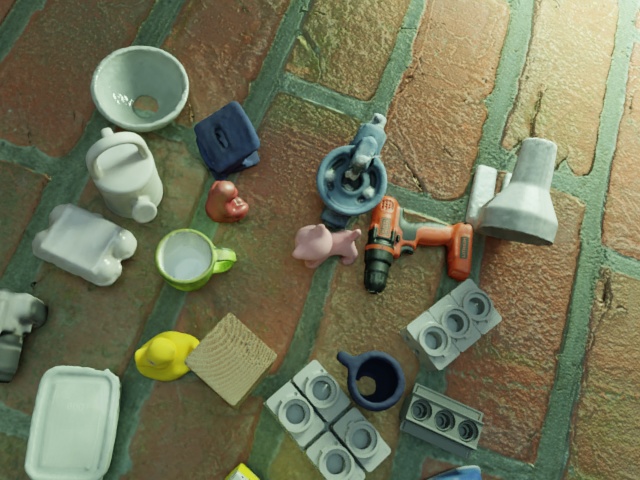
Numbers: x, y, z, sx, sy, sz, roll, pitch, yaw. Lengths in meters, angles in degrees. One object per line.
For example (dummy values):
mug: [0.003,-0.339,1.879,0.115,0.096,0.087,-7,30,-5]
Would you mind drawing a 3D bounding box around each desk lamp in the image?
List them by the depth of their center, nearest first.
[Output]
desk lamp: [0.334,-0.072,0.995,0.118,0.213,0.203,16,71,-3]

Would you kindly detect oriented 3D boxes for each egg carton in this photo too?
egg carton: [-0.383,0.007,0.938,0.150,0.069,0.107,24,70,0]

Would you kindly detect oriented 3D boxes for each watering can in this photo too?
watering can: [-0.310,-0.108,0.920,0.173,0.194,0.101,40,71,6]

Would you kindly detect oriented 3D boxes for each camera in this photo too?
camera: [-0.504,0.143,0.860,0.143,0.100,0.137,4,72,-7]

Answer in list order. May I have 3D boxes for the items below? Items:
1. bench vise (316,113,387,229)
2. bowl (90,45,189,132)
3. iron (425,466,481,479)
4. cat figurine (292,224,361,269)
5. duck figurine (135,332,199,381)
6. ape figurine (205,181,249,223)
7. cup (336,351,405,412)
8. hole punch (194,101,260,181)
bench vise: [0.059,-0.142,0.973,0.121,0.219,0.207,7,71,-6]
bowl: [-0.318,-0.260,1.031,0.167,0.074,0.167,3,72,-8]
iron: [0.172,0.431,0.847,0.259,0.141,0.118,-39,81,-18]
cat figurine: [0.009,0.003,0.973,0.128,0.117,0.067,-10,74,-11]
duck figurine: [-0.239,0.178,0.896,0.105,0.086,0.077,-10,74,-11]
ape figurine: [-0.163,-0.072,0.985,0.076,0.092,0.078,-23,77,-15]
cup: [0.070,0.223,0.923,0.117,0.095,0.092,34,71,4]
hole punch: [-0.166,-0.174,1.018,0.101,0.091,0.108,-26,78,-15]
